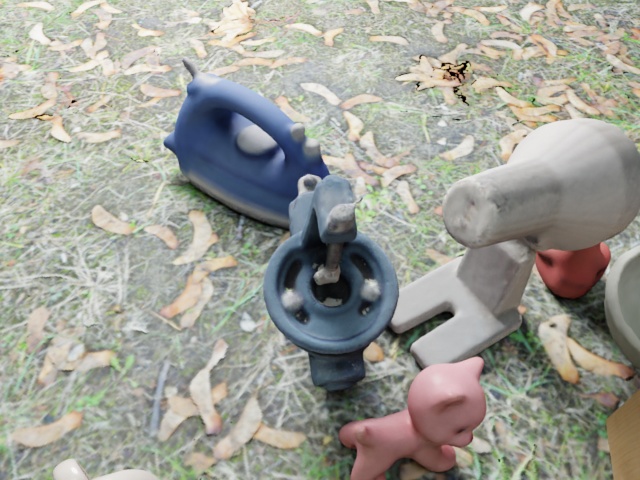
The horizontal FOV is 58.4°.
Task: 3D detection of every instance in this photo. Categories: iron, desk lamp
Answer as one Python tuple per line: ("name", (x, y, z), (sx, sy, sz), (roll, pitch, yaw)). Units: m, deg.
("iron", (-0.066, -0.111, 0.666), (0.257, 0.141, 0.119), (30, 56, 21))
("desk lamp", (0.172, 0.003, 0.531), (0.203, 0.214, 0.117), (-26, 56, -21))

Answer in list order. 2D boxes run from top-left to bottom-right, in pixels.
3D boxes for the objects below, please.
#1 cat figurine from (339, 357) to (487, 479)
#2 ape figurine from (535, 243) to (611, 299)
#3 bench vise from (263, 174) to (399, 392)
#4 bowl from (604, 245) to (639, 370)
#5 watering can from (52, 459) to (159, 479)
("cat figurine", (0.082, 0.147, 0.473), (0.128, 0.118, 0.067), (-14, 52, -13))
("ape figurine", (0.272, 0.012, 0.606), (0.077, 0.092, 0.076), (18, 52, 13))
("bench vise", (-0.006, 0.006, 0.520), (0.122, 0.220, 0.207), (-21, 54, -17))
("bowl", (0.353, 0.086, 0.559), (0.167, 0.075, 0.167), (1, 50, -1))
("watering can", (-0.124, 0.209, 0.366), (0.172, 0.194, 0.101), (21, 53, 15))
